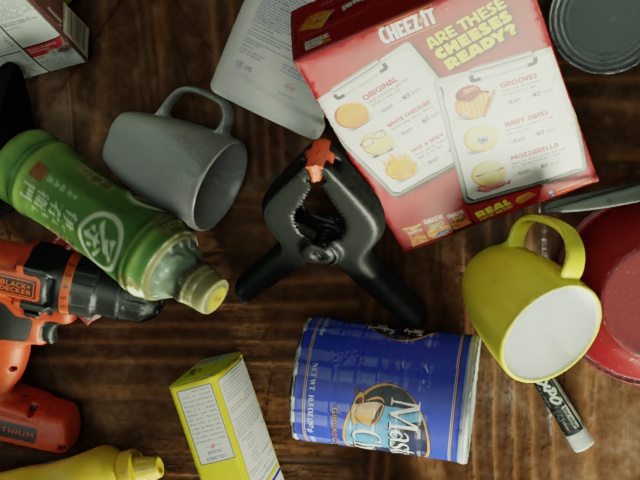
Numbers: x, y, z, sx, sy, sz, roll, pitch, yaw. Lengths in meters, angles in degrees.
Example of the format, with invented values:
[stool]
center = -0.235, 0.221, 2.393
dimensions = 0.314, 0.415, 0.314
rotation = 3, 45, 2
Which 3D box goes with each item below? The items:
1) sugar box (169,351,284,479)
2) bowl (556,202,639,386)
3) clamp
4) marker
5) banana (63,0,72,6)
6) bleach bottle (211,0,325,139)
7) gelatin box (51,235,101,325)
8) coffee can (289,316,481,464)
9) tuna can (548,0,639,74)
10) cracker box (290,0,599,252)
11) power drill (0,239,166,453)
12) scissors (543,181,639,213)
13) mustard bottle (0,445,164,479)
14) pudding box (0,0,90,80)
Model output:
[sugar box]
center = -0.069, 0.190, 0.903
dimensions = 0.048, 0.093, 0.176
rotation = -14, 94, 13
[bowl]
center = 0.264, 0.043, 0.834
dimensions = 0.162, 0.055, 0.162
rotation = 2, 99, 11
[clamp]
center = -0.006, 0.001, 0.837
dimensions = 0.165, 0.036, 0.210
rotation = 4, 143, 15
[marker]
center = 0.186, 0.119, 0.879
dimensions = 0.020, 0.020, 0.121
rotation = -32, 91, 14
[banana]
center = -0.142, -0.231, 0.891
dimensions = 0.198, 0.037, 0.069
rotation = -6, 126, 15
[bleach bottle]
center = 0.007, -0.214, 0.848
dimensions = 0.102, 0.068, 0.251
rotation = 26, 98, -2
[gelatin box]
center = -0.201, 0.018, 0.938
dimensions = 0.073, 0.030, 0.089
rotation = 42, 103, 3
[coffee can]
center = 0.054, 0.120, 0.863
dimensions = 0.140, 0.102, 0.103
rotation = 6, 99, 11
[tuna can]
center = 0.220, -0.171, 0.824
dimensions = 0.086, 0.033, 0.086
rotation = 2, 98, 11
[cracker box]
center = 0.096, -0.104, 0.783
dimensions = 0.164, 0.072, 0.213
rotation = -21, 134, 14
[power drill]
center = -0.233, 0.090, 0.915
dimensions = 0.184, 0.057, 0.188
rotation = 14, 116, 0
[scissors]
center = 0.271, -0.060, 0.811
dimensions = 0.201, 0.016, 0.096
rotation = 5, 89, -7
[mustard bottle]
center = -0.227, 0.220, 0.938
dimensions = 0.192, 0.096, 0.058
rotation = -16, 68, 12
[pudding box]
center = -0.255, -0.177, 0.879
dimensions = 0.090, 0.113, 0.039
rotation = -12, 65, 14
